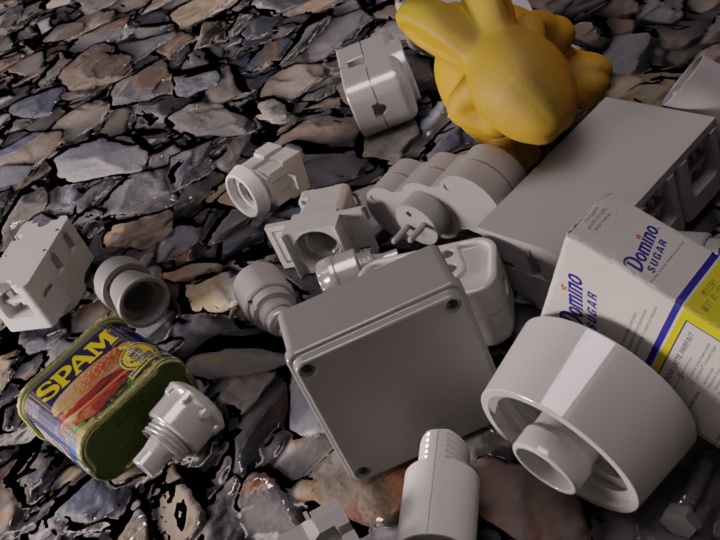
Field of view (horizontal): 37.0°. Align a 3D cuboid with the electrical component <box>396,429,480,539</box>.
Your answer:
[{"bbox_3d":[0.046,0.126,0.604,0.043,0.043,0.081,-10,39,19],"label":"electrical component"}]

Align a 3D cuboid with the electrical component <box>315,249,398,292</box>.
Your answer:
[{"bbox_3d":[0.000,0.000,0.790,0.061,0.035,0.035,-20,37,3],"label":"electrical component"}]

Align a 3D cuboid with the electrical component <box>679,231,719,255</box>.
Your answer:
[{"bbox_3d":[0.214,-0.003,0.667,0.078,0.040,0.040,6,47,33],"label":"electrical component"}]

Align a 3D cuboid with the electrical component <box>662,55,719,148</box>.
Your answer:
[{"bbox_3d":[0.251,-0.107,0.752,0.043,0.077,0.079,-53,0,1],"label":"electrical component"}]

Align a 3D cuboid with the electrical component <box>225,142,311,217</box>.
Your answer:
[{"bbox_3d":[-0.081,-0.076,0.919,0.055,0.048,0.066,-37,38,-28],"label":"electrical component"}]

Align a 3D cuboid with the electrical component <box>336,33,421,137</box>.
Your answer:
[{"bbox_3d":[0.018,-0.169,0.967,0.059,0.053,0.095,-20,37,7],"label":"electrical component"}]

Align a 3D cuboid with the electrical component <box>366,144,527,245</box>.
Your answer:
[{"bbox_3d":[0.051,-0.043,0.776,0.073,0.052,0.138,-48,24,-27],"label":"electrical component"}]

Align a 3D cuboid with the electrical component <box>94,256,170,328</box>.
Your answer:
[{"bbox_3d":[-0.185,0.016,0.866,0.045,0.045,0.055,-39,39,-17],"label":"electrical component"}]

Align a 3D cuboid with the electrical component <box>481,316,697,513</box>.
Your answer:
[{"bbox_3d":[0.114,0.083,0.569,0.108,0.108,0.060,22,64,44],"label":"electrical component"}]

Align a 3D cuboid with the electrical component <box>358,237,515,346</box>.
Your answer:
[{"bbox_3d":[0.052,0.024,0.710,0.095,0.059,0.053,-12,39,17],"label":"electrical component"}]

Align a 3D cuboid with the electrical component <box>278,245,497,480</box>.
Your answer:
[{"bbox_3d":[0.021,0.057,0.648,0.109,0.108,0.056,-24,34,1],"label":"electrical component"}]

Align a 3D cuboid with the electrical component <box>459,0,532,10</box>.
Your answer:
[{"bbox_3d":[0.122,-0.183,0.905,0.057,0.078,0.113,-17,38,6],"label":"electrical component"}]

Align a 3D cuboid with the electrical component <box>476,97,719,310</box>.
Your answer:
[{"bbox_3d":[0.165,-0.042,0.723,0.089,0.061,0.150,22,57,44],"label":"electrical component"}]

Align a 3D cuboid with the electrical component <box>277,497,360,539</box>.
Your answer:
[{"bbox_3d":[-0.021,0.168,0.581,0.057,0.058,0.078,-28,37,-8],"label":"electrical component"}]

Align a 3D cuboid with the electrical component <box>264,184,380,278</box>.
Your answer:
[{"bbox_3d":[-0.027,-0.032,0.838,0.081,0.042,0.063,-9,36,19],"label":"electrical component"}]

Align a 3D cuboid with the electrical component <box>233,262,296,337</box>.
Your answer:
[{"bbox_3d":[-0.066,0.026,0.791,0.040,0.040,0.078,-30,37,-7],"label":"electrical component"}]

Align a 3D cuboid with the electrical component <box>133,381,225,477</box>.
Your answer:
[{"bbox_3d":[-0.125,0.109,0.722,0.048,0.048,0.062,19,61,43],"label":"electrical component"}]

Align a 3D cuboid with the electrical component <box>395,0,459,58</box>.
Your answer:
[{"bbox_3d":[0.090,-0.228,0.996,0.062,0.061,0.096,-40,46,-17],"label":"electrical component"}]

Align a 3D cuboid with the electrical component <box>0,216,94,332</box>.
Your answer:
[{"bbox_3d":[-0.272,0.006,0.919,0.050,0.055,0.089,-7,41,22],"label":"electrical component"}]
